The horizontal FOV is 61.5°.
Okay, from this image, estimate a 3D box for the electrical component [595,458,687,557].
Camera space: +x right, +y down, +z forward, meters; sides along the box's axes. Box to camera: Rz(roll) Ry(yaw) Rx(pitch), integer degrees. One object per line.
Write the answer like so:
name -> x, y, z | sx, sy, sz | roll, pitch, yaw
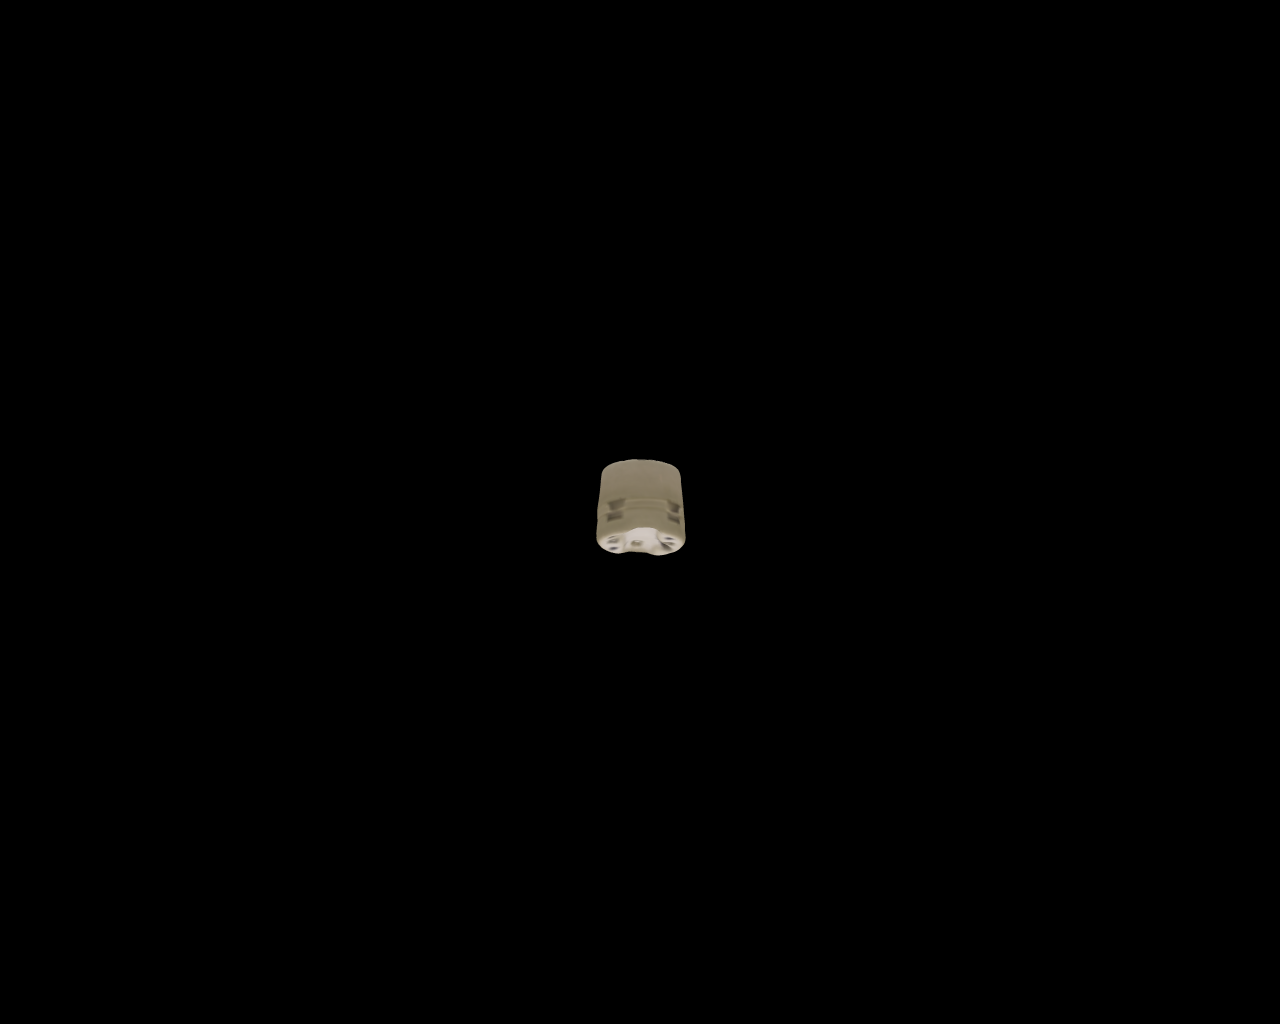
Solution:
electrical component -> 0.001, -0.003, 0.650 | 0.055, 0.047, 0.055 | 0, -18, 0
